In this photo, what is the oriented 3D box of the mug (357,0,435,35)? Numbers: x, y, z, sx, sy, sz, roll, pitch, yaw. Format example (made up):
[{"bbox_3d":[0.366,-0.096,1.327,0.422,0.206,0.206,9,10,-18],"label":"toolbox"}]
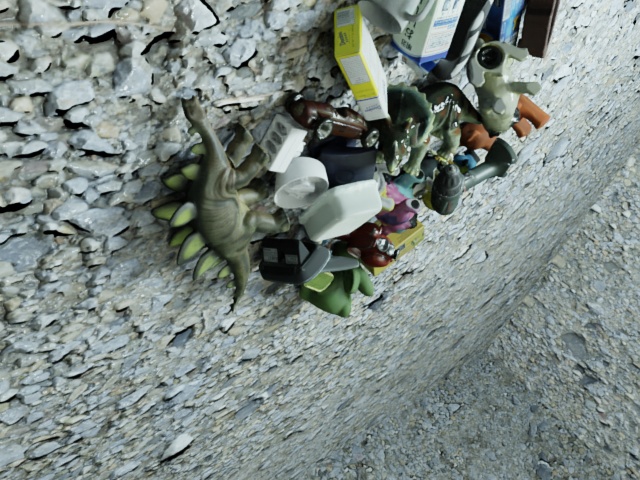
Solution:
[{"bbox_3d":[0.125,-0.376,0.805,0.080,0.110,0.107,27,-86,-54],"label":"mug"}]

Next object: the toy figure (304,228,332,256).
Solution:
[{"bbox_3d":[-0.001,-0.005,1.168,0.064,0.058,0.154,-53,-26,-29],"label":"toy figure"}]

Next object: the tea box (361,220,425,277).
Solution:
[{"bbox_3d":[0.170,0.000,1.350,0.170,0.098,0.068,-34,-31,-14],"label":"tea box"}]

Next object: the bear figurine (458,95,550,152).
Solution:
[{"bbox_3d":[0.433,-0.267,1.304,0.196,0.132,0.120,-44,2,-13],"label":"bear figurine"}]

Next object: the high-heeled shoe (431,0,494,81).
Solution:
[{"bbox_3d":[0.281,-0.407,0.983,0.145,0.086,0.248,-7,-42,-54],"label":"high-heeled shoe"}]

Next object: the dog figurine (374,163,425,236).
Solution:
[{"bbox_3d":[0.143,-0.075,1.209,0.192,0.108,0.219,8,-21,-7],"label":"dog figurine"}]

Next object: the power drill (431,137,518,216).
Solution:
[{"bbox_3d":[0.345,-0.147,1.223,0.207,0.086,0.232,-37,-18,-13],"label":"power drill"}]

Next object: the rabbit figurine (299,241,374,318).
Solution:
[{"bbox_3d":[0.045,0.088,1.282,0.121,0.159,0.170,6,-70,-42],"label":"rabbit figurine"}]

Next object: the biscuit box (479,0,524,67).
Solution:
[{"bbox_3d":[0.353,-0.422,1.066,0.059,0.063,0.202,-37,-30,-11],"label":"biscuit box"}]

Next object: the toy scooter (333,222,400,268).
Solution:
[{"bbox_3d":[0.114,0.006,1.196,0.183,0.135,0.075,31,-109,-28],"label":"toy scooter"}]

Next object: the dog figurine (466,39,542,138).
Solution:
[{"bbox_3d":[0.352,-0.309,1.107,0.121,0.172,0.190,-18,-5,3],"label":"dog figurine"}]

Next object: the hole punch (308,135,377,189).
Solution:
[{"bbox_3d":[0.043,-0.143,1.019,0.116,0.092,0.142,-28,-29,-20],"label":"hole punch"}]

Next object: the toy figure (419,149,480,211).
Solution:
[{"bbox_3d":[0.331,-0.152,1.362,0.180,0.089,0.082,-42,-34,2],"label":"toy figure"}]

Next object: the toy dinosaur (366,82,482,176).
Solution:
[{"bbox_3d":[0.225,-0.250,1.086,0.405,0.131,0.192,-33,-29,-32],"label":"toy dinosaur"}]

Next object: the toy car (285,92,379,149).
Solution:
[{"bbox_3d":[0.028,-0.204,0.913,0.202,0.089,0.053,-3,-51,-50],"label":"toy car"}]

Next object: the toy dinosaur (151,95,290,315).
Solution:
[{"bbox_3d":[-0.161,-0.031,0.899,0.198,0.105,0.470,-28,-41,-13],"label":"toy dinosaur"}]

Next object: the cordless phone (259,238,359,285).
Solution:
[{"bbox_3d":[-0.020,0.042,1.115,0.184,0.147,0.088,1,-89,-46],"label":"cordless phone"}]

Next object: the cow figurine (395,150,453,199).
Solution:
[{"bbox_3d":[0.247,-0.161,1.272,0.167,0.068,0.098,-37,-35,-14],"label":"cow figurine"}]

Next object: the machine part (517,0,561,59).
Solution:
[{"bbox_3d":[0.444,-0.459,1.074,0.179,0.056,0.179,-51,-31,-47],"label":"machine part"}]
